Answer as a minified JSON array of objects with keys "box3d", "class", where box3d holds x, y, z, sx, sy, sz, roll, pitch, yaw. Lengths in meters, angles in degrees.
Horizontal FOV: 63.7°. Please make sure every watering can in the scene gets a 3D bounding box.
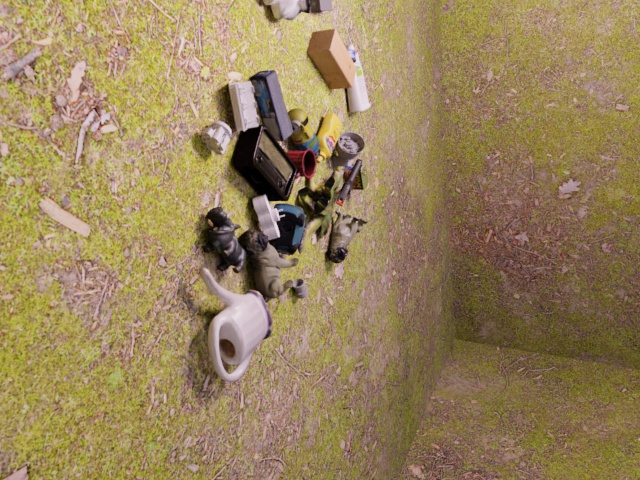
[{"box3d":[-0.224,0.202,1.369,0.227,0.104,0.343,-36,125,-57],"class":"watering can"}]

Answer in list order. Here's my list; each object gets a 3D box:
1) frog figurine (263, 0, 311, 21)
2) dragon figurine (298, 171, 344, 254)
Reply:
[{"box3d":[-0.121,-0.713,1.501,0.160,0.124,0.135,-10,115,-25],"class":"frog figurine"},{"box3d":[0.005,-0.090,1.788,0.238,0.122,0.418,64,39,-57],"class":"dragon figurine"}]
